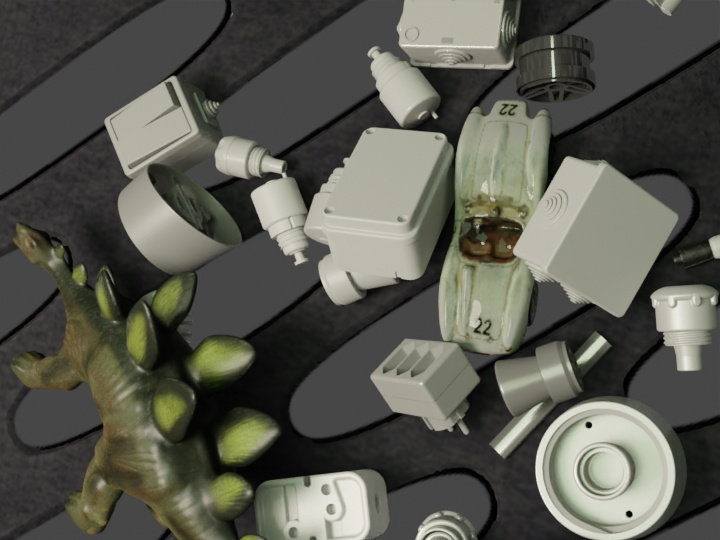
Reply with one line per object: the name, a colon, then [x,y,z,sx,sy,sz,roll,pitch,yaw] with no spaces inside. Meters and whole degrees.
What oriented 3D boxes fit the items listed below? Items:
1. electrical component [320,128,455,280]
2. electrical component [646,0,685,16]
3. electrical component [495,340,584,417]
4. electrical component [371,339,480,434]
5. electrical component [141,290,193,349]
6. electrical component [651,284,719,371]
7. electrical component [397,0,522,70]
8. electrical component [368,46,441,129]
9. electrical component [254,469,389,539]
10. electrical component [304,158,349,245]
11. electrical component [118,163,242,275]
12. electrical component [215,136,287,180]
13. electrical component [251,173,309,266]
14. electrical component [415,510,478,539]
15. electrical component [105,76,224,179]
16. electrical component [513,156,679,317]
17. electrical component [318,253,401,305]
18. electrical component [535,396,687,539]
electrical component: [0.025,-0.054,0.839,0.078,0.057,0.113,8,49,21]
electrical component: [0.240,-0.224,0.823,0.040,0.040,0.046,42,103,20]
electrical component: [0.135,0.081,0.805,0.055,0.045,0.045,-21,76,16]
electrical component: [0.059,0.098,0.833,0.047,0.076,0.066,-44,24,-27]
electrical component: [-0.164,0.051,0.933,0.040,0.040,0.078,-22,76,16]
electrical component: [0.239,0.042,0.784,0.048,0.048,0.062,-4,88,20]
electrical component: [0.082,-0.213,0.874,0.100,0.048,0.099,6,85,21]
electrical component: [0.033,-0.153,0.888,0.040,0.040,0.078,-39,72,11]
electrical component: [-0.028,0.189,0.853,0.095,0.059,0.053,-10,79,19]
electrical component: [-0.019,-0.055,0.894,0.040,0.040,0.078,11,74,21]
electrical component: [-0.154,-0.045,0.913,0.064,0.099,0.099,-33,73,19]
electrical component: [-0.093,-0.095,0.930,0.061,0.035,0.035,14,88,19]
electrical component: [-0.063,-0.042,0.908,0.040,0.040,0.078,-23,84,16]
electrical component: [0.062,0.210,0.814,0.048,0.062,0.048,-1,87,14]
electrical component: [-0.168,-0.125,0.947,0.096,0.061,0.061,-29,74,14]
electrical component: [0.172,-0.026,0.790,0.099,0.100,0.048,-61,31,2]
electrical component: [0.000,0.000,0.877,0.055,0.045,0.045,-24,75,16]
electrical component: [0.180,0.145,0.782,0.108,0.060,0.108,-3,82,20]
